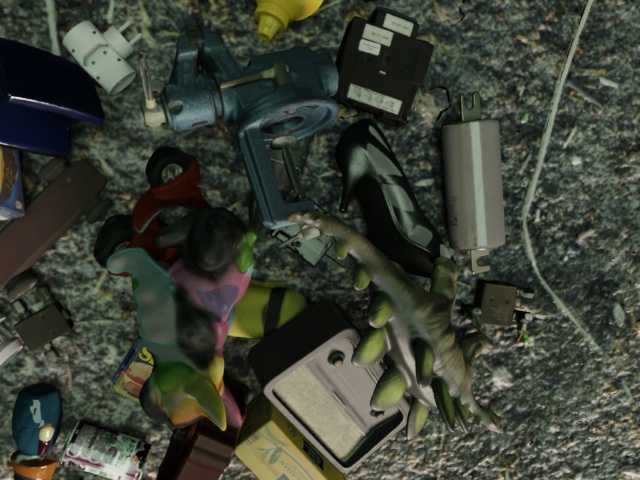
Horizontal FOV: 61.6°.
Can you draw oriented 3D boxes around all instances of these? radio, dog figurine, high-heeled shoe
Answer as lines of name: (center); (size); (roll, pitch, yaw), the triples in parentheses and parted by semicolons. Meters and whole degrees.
radio: (0.022, 0.189, 0.689); (0.131, 0.073, 0.229); (-36, 127, -4)
dog figurine: (-0.125, 0.095, 0.591); (0.191, 0.108, 0.219); (-29, 76, -6)
high-heeled shoe: (0.113, -0.050, 0.733); (0.248, 0.086, 0.145); (34, 60, -28)

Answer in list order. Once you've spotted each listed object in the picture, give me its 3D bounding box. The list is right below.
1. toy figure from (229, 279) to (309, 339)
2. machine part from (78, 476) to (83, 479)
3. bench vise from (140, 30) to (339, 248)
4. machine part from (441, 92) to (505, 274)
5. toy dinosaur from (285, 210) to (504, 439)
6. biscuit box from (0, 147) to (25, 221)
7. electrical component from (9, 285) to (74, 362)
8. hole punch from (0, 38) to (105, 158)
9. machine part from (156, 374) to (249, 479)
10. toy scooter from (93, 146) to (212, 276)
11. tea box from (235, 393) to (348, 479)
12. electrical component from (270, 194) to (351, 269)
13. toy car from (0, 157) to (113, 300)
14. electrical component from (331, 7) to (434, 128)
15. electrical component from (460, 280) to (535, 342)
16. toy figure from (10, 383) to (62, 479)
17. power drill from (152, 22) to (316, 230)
toy figure: (-0.104, 0.091, 0.692); (0.180, 0.089, 0.082); (13, 100, -13)
machine part: (-0.293, 0.363, 0.725); (0.139, 0.039, 0.084); (1, 92, -7)
bench vise: (-0.067, -0.110, 0.576); (0.224, 0.129, 0.240); (-15, 82, -27)
machine part: (0.206, -0.074, 0.723); (0.079, 0.079, 0.243); (-6, 99, -8)
toy dinosaur: (0.113, 0.108, 0.639); (0.105, 0.198, 0.470); (-23, 119, 32)
biscuit box: (-0.387, -0.124, 0.607); (0.059, 0.063, 0.202); (-11, 82, 0)
electrical component: (-0.352, 0.109, 0.691); (0.063, 0.021, 0.094); (-28, 100, -5)
hole punch: (-0.309, -0.164, 0.587); (0.142, 0.092, 0.116); (3, 70, -50)
machine part: (-0.148, 0.253, 0.667); (0.056, 0.179, 0.179); (28, 92, -13)
toy scooter: (-0.184, -0.017, 0.674); (0.135, 0.075, 0.184); (29, 105, -37)
tea box: (-0.036, 0.293, 0.722); (0.068, 0.098, 0.169); (-38, 103, 3)
electrical component: (-0.001, -0.002, 0.717); (0.119, 0.048, 0.075); (40, 91, -9)
toy car: (-0.344, -0.017, 0.661); (0.202, 0.053, 0.089); (-45, 99, 1)
electrical component: (0.079, -0.226, 0.696); (0.115, 0.058, 0.134); (18, 94, -12)
electrical component: (0.256, 0.099, 0.768); (0.102, 0.045, 0.078); (13, 96, -10)
toy figure: (-0.365, 0.265, 0.689); (0.058, 0.064, 0.154); (4, 96, -24)
power drill: (-0.104, -0.153, 0.667); (0.207, 0.086, 0.232); (26, 91, -7)
